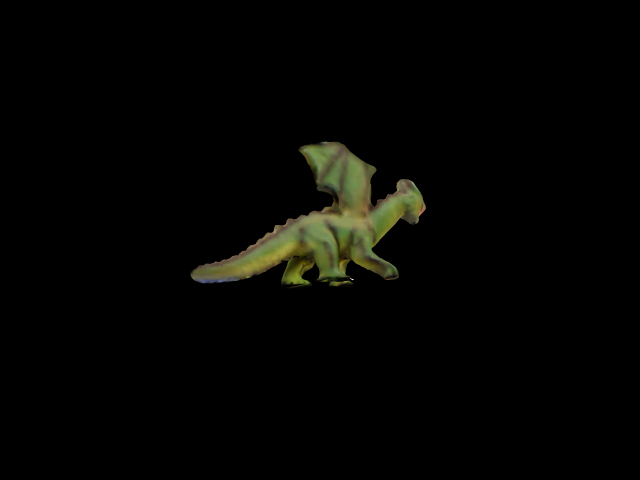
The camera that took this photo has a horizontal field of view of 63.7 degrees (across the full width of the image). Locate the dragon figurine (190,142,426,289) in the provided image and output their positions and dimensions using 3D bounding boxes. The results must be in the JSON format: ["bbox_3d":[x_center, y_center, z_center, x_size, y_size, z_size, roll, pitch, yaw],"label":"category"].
[{"bbox_3d":[0.003,-0.043,0.850,0.410,0.245,0.121,3,-11,-20],"label":"dragon figurine"}]
